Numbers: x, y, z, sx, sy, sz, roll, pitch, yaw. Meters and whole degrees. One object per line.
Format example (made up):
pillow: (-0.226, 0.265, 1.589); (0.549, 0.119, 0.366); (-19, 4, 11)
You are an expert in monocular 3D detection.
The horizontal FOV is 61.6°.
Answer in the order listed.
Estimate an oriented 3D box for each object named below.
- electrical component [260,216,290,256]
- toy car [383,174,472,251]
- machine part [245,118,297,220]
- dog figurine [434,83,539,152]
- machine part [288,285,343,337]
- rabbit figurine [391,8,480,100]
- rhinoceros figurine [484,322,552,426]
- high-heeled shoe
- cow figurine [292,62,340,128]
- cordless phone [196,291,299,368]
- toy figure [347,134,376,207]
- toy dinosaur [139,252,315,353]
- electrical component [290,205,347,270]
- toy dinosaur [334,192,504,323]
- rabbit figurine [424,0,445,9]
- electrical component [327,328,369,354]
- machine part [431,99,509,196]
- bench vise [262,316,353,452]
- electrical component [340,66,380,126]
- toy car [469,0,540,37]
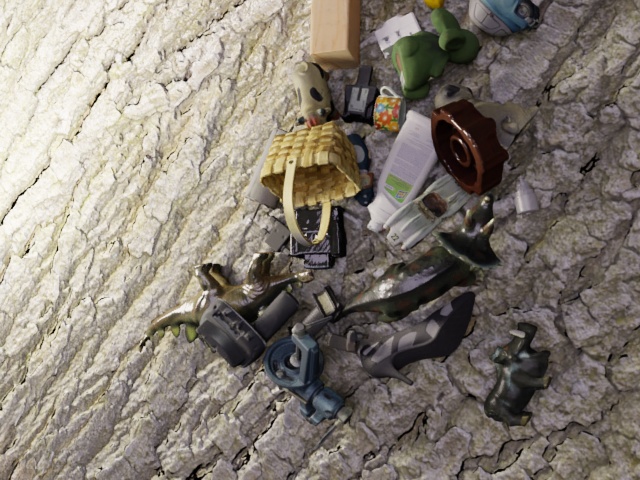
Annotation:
electrical component: (-0.089, -0.008, 1.202); (0.094, 0.021, 0.063); (41, 97, 20)
toy car: (0.213, -0.057, 1.058); (0.202, 0.056, 0.073); (-37, 78, -14)
machine part: (-0.101, -0.158, 1.197); (0.079, 0.079, 0.243); (23, 91, 20)
dog figurine: (0.296, -0.241, 1.025); (0.191, 0.172, 0.121); (37, 87, 13)
machine part: (-0.012, 0.165, 1.135); (0.139, 0.039, 0.084); (-49, 46, 12)
rabbit figurine: (0.238, -0.389, 1.085); (0.170, 0.159, 0.121); (-16, 68, 1)
rhinoceros figurine: (0.365, 0.247, 0.990); (0.112, 0.073, 0.190); (21, 92, 31)
high-heeled shoe: (0.191, 0.181, 1.072); (0.249, 0.086, 0.145); (-48, 39, -11)
cow figurine: (-0.011, -0.293, 1.157); (0.086, 0.127, 0.195); (-18, 75, 19)
cordless phone: (-0.145, 0.155, 1.094); (0.146, 0.088, 0.184); (44, 89, 7)
toy figure: (0.081, -0.147, 1.143); (0.064, 0.057, 0.154); (-18, 78, 27)
toy dinosaur: (-0.220, 0.145, 1.187); (0.472, 0.105, 0.198); (-15, 82, 21)
electrical component: (-0.002, -0.003, 1.153); (0.115, 0.058, 0.134); (-5, 81, 20)
toy dinosaur: (0.181, 0.075, 1.009); (0.405, 0.192, 0.131); (-34, 71, 11)
rabbit figurine: (0.236, -0.577, 1.085); (0.162, 0.173, 0.122); (-41, 68, 15)
electrical component: (0.057, 0.201, 1.087); (0.078, 0.102, 0.045); (16, 85, 10)
machine part: (0.269, -0.169, 0.982); (0.056, 0.179, 0.179); (-28, 74, -7)
bench vise: (-0.026, 0.255, 1.042); (0.129, 0.240, 0.224); (-26, 51, -28)
electrical component: (0.091, -0.312, 1.165); (0.075, 0.047, 0.119); (8, 85, 20)
toy car: (0.356, -0.463, 1.074); (0.161, 0.109, 0.103); (51, 123, 6)
